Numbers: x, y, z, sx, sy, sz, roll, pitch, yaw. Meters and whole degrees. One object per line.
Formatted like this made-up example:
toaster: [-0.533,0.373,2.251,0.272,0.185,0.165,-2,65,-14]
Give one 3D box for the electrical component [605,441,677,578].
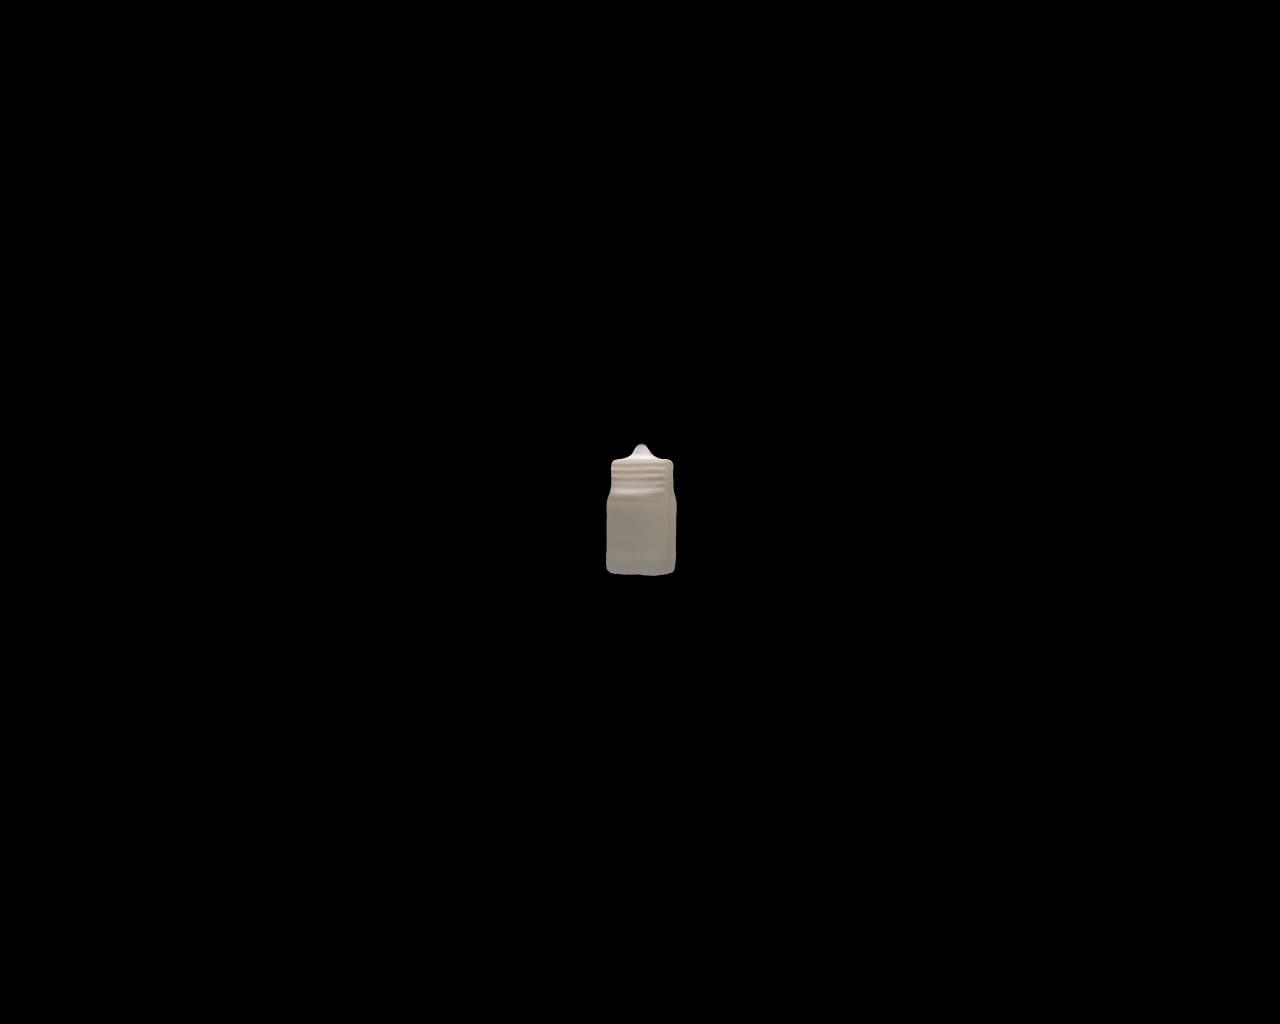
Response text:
electrical component: [0.001,-0.003,0.650,0.043,0.081,0.043,0,2,0]
